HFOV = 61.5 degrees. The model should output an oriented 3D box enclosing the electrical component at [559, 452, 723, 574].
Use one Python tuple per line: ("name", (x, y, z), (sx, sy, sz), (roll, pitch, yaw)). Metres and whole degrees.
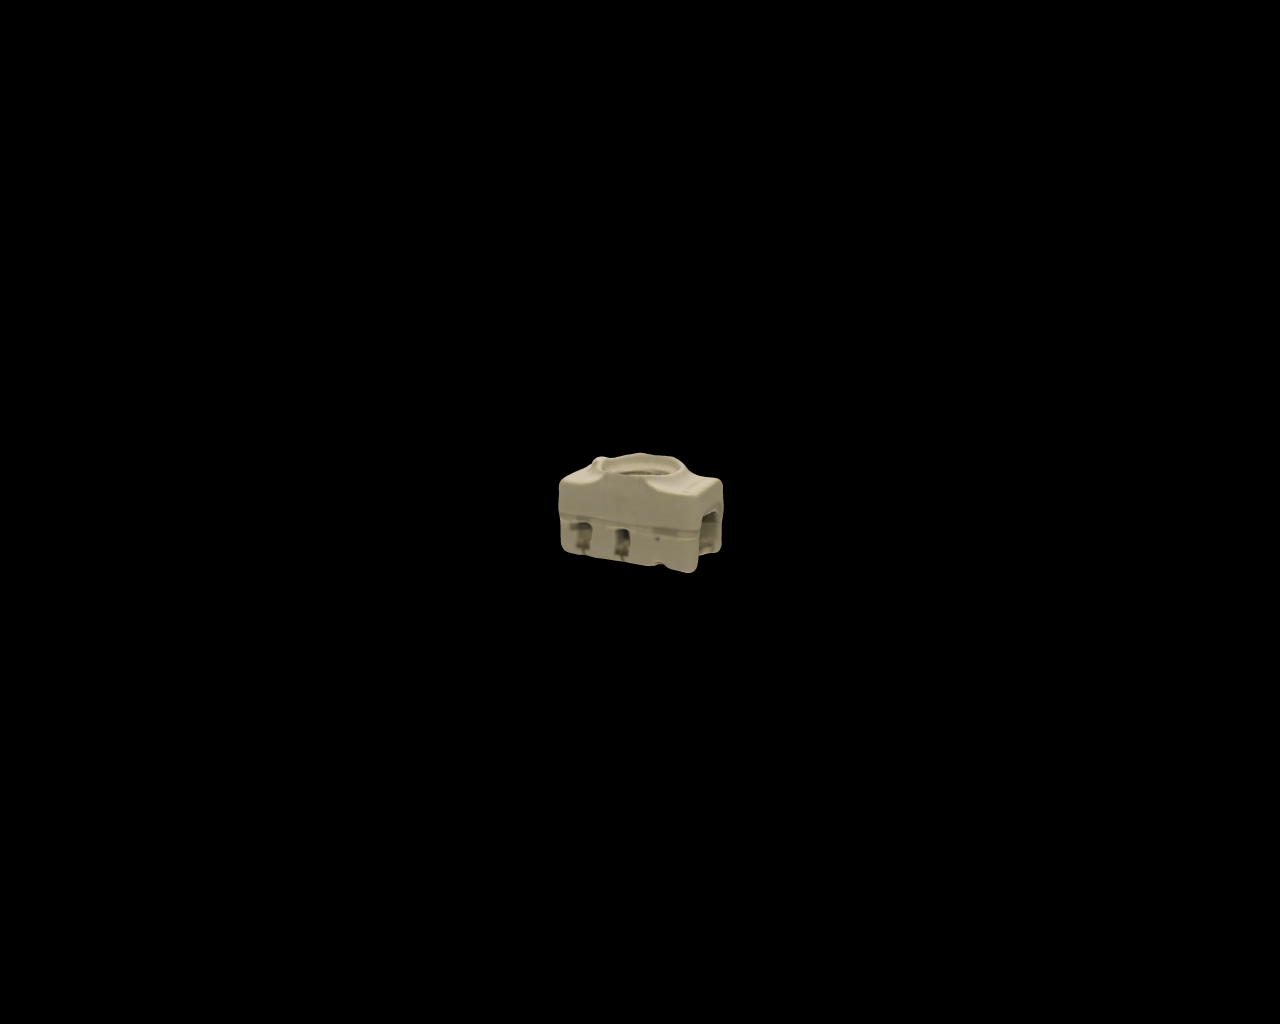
("electrical component", (0.001, -0.003, 0.650), (0.089, 0.055, 0.050), (8, 20, 24))
